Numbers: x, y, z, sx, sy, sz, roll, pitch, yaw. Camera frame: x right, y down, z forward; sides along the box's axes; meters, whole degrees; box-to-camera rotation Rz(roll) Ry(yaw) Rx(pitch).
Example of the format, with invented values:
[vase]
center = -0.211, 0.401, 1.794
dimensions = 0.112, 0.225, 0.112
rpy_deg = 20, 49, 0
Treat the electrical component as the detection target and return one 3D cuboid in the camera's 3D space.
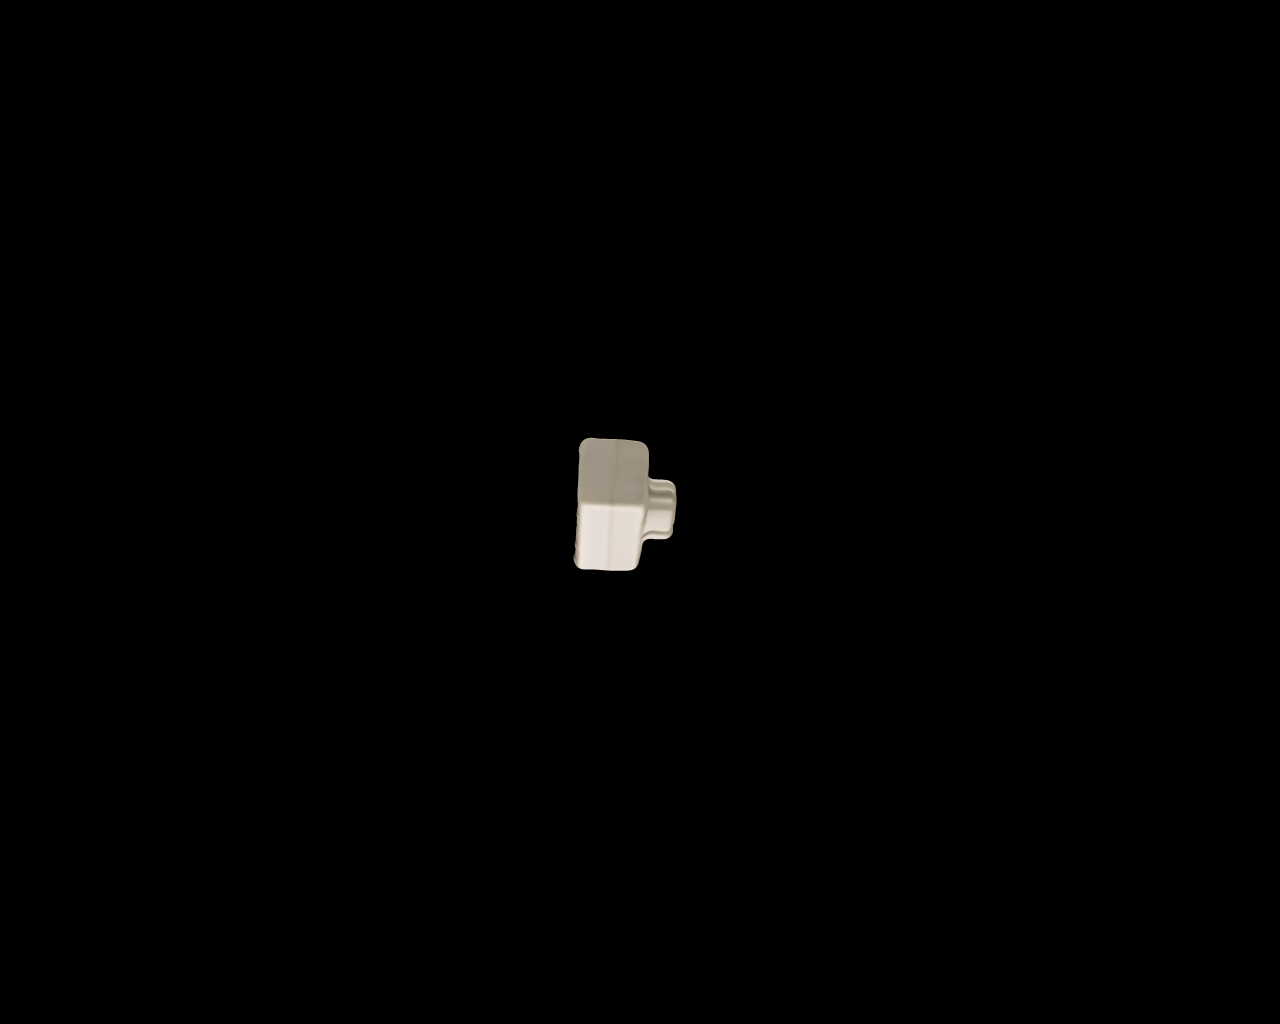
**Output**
[electrical component]
center = 0.001, -0.003, 0.650
dimensions = 0.076, 0.047, 0.083
rpy_deg = 2, -31, -3
